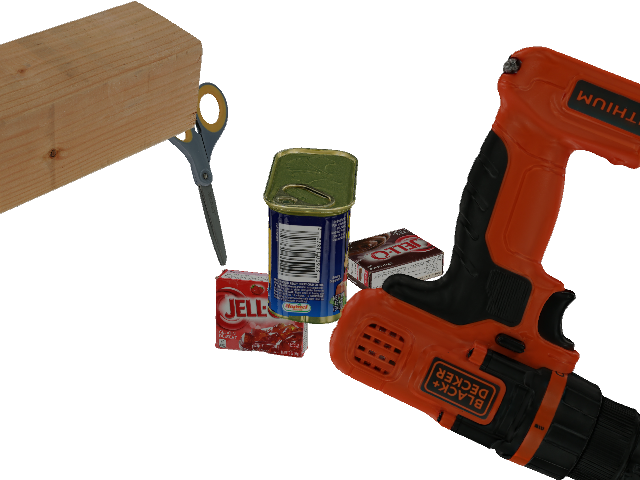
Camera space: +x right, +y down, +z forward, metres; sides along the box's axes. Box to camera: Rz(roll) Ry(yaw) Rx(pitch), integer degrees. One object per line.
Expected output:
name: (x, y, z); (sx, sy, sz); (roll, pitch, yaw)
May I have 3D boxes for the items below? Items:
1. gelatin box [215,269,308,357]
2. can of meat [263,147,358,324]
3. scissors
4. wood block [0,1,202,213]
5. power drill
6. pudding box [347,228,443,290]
gelatin box: (-0.056, 0.070, 1.022); (0.089, 0.073, 0.030); (6, 16, 12)
can of meat: (-0.006, -0.004, 0.708); (0.057, 0.084, 0.102); (3, 25, 2)
scissors: (-0.115, -0.083, 1.148); (0.096, 0.202, 0.016); (-33, 13, -35)
wood block: (-0.203, -0.114, 0.872); (0.090, 0.091, 0.205); (34, 44, 26)
power drill: (0.118, 0.017, 0.506); (0.184, 0.188, 0.057); (24, 7, 5)
pudding box: (0.086, 0.026, 1.355); (0.113, 0.039, 0.090); (-17, 27, -25)
